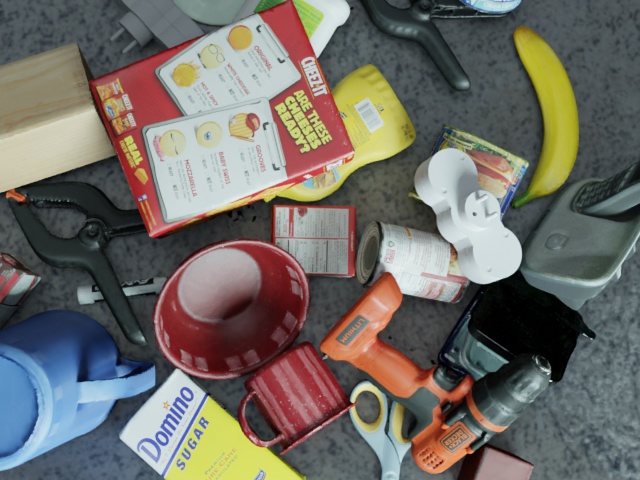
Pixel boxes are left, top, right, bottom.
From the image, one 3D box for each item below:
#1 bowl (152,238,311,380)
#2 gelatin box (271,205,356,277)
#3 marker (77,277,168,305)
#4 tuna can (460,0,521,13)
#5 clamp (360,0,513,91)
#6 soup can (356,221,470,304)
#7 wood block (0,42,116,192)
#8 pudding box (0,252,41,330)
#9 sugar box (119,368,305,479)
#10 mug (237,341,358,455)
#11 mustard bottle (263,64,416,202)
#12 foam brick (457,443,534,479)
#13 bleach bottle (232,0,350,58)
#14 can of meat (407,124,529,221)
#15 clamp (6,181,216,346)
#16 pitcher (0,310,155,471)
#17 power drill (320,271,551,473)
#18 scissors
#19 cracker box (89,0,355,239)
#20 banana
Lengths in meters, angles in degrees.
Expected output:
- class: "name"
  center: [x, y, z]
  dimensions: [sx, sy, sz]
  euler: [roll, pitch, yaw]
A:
- class: "bowl"
  center: [-0.093, 0.059, 1.070]
  dimensions: [0.162, 0.055, 0.162]
  euler: [-10, 121, -17]
- class: "gelatin box"
  center: [-0.007, 0.001, 1.114]
  dimensions: [0.089, 0.030, 0.073]
  euler: [1, 85, -2]
- class: "marker"
  center: [-0.190, 0.050, 1.108]
  dimensions: [0.121, 0.020, 0.020]
  euler: [-7, 84, -3]
- class: "tuna can"
  center: [0.178, -0.279, 1.128]
  dimensions: [0.086, 0.034, 0.086]
  euler: [7, 52, -9]
- class: "clamp"
  center: [0.119, -0.247, 1.140]
  dimensions: [0.171, 0.039, 0.120]
  euler: [38, 67, 4]
- class: "soup can"
  center: [0.095, 0.023, 1.084]
  dimensions: [0.102, 0.069, 0.068]
  euler: [12, 83, -15]
- class: "wood block"
  center: [-0.322, -0.111, 1.075]
  dimensions: [0.206, 0.091, 0.090]
  euler: [-18, 65, -3]
- class: "pudding box"
  center: [-0.323, 0.059, 1.055]
  dimensions: [0.039, 0.113, 0.090]
  euler: [37, 84, -2]
- class: "sugar box"
  center: [-0.108, 0.220, 1.079]
  dimensions: [0.176, 0.048, 0.093]
  euler: [41, 84, 1]
- class: "mug"
  center: [-0.032, 0.160, 1.062]
  dimensions: [0.117, 0.093, 0.081]
  euler: [-29, 80, -29]
- class: "mustard bottle"
  center: [-0.003, -0.095, 1.109]
  dimensions: [0.191, 0.058, 0.096]
  euler: [-32, 93, -5]
- class: "foam brick"
  center: [0.174, 0.236, 1.071]
  dimensions: [0.051, 0.078, 0.053]
  euler: [21, 86, 0]
- class: "bleach bottle"
  center: [-0.073, -0.158, 1.113]
  dimensions: [0.102, 0.068, 0.251]
  euler: [30, 87, -1]
- class: "can of meat"
  center: [0.154, -0.062, 1.106]
  dimensions: [0.102, 0.057, 0.084]
  euler: [26, 91, 1]
- class: "clamp"
  center: [-0.230, 0.007, 1.093]
  dimensions: [0.210, 0.036, 0.164]
  euler: [18, 71, 4]
- class: "pitcher"
  center: [-0.258, 0.136, 0.984]
  dimensions: [0.145, 0.243, 0.149]
  euler: [45, 90, 0]
- class: "power drill"
  center: [0.106, 0.121, 1.031]
  dimensions: [0.187, 0.057, 0.185]
  euler: [44, 124, 3]
- class: "scissors"
  center: [0.055, 0.232, 1.097]
  dimensions: [0.096, 0.016, 0.202]
  euler: [20, 83, -1]
- class: "cracker box"
  center: [-0.094, -0.115, 1.045]
  dimensions: [0.213, 0.072, 0.164]
  euler: [-22, 88, 0]
- class: "banana"
  center: [0.240, -0.131, 1.132]
  dimensions: [0.069, 0.037, 0.198]
  euler: [2, 84, -2]
